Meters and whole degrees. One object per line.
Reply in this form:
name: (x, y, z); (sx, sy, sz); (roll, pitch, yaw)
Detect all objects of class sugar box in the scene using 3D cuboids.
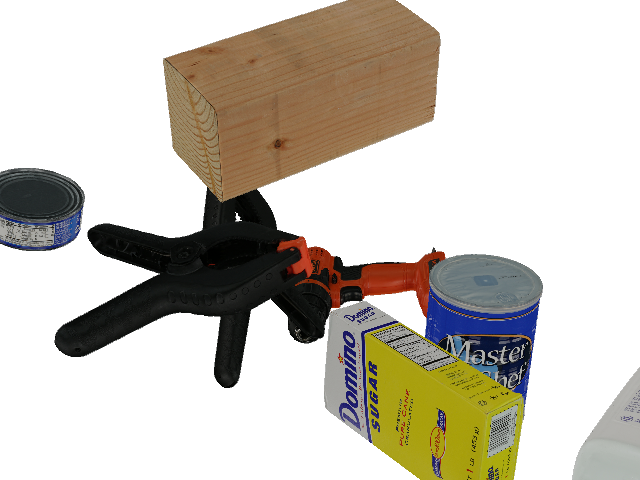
sugar box: (0.072, 0.123, 0.809); (0.048, 0.093, 0.176); (-15, 29, -38)

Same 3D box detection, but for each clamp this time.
clamp: (-0.094, 0.029, 0.707); (0.172, 0.120, 0.039); (-4, -44, 18)
clamp: (-0.062, 0.025, 1.042); (0.036, 0.210, 0.164); (-11, 0, 35)

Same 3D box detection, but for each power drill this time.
power drill: (0.055, 0.062, 1.241); (0.187, 0.057, 0.184); (1, 28, 4)

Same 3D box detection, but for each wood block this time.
wood block: (-0.013, -0.122, 0.871); (0.205, 0.091, 0.090); (-23, 46, -24)

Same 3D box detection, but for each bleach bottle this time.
bleach bottle: (0.243, 0.099, 0.647); (0.103, 0.068, 0.250); (18, 29, 29)

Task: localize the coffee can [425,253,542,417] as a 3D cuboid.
coffee can: (0.148, 0.097, 0.998); (0.103, 0.140, 0.103); (2, 26, -1)

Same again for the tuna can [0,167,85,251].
tuna can: (-0.248, -0.027, 0.921); (0.086, 0.034, 0.086); (10, 32, -6)
